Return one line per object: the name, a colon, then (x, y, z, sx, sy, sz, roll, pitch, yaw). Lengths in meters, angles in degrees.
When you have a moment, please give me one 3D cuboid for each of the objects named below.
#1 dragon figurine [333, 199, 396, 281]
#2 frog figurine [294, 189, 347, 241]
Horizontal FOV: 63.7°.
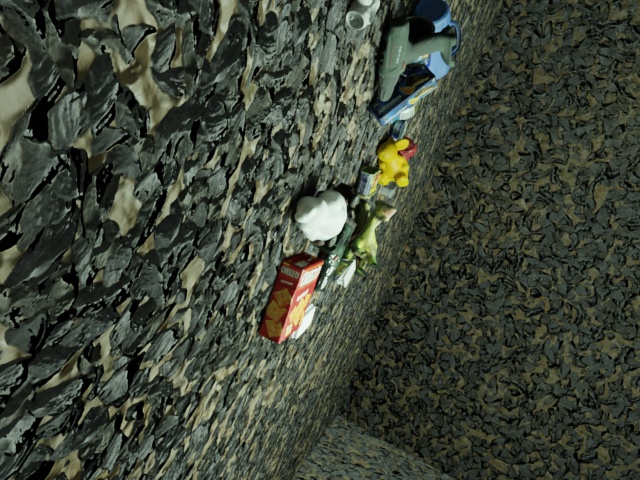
dragon figurine: (0.132, -0.017, 1.712, 0.405, 0.122, 0.247, 145, -41, -61)
frog figurine: (0.004, -0.063, 1.261, 0.137, 0.123, 0.159, -47, 176, 2)
